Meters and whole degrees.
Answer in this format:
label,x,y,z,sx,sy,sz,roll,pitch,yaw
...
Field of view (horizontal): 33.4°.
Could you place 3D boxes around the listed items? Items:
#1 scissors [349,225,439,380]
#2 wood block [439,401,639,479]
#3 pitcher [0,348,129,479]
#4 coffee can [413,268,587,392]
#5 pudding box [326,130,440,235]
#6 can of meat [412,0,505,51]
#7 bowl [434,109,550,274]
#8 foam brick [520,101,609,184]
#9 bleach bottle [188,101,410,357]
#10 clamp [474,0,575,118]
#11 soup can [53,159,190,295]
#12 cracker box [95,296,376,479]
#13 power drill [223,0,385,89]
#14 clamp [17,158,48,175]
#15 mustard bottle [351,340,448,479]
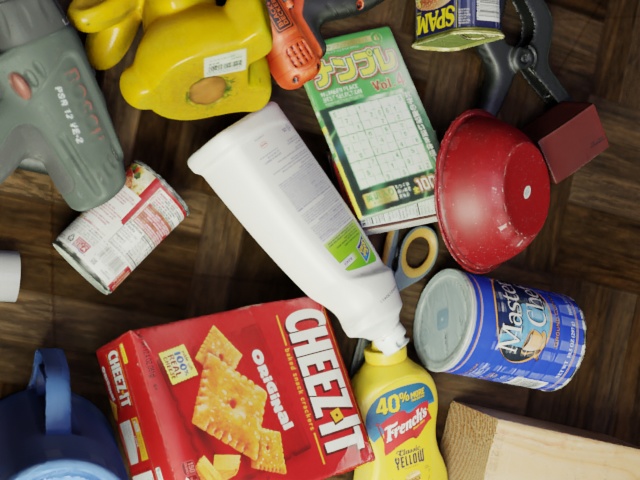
label,x,y,z,sx,sy,sz,roll,pitch,yaw
scissors,0.072,0.066,1.069,0.096,0.016,0.202,1,93,-24
wood block,0.233,0.237,1.110,0.205,0.091,0.090,16,87,-24
pitcher,-0.208,0.187,0.826,0.145,0.243,0.149,-43,103,-13
coffee can,0.179,0.091,1.070,0.140,0.103,0.103,13,88,-25
pudding box,0.070,-0.056,1.037,0.113,0.039,0.090,-11,82,-21
can of meat,0.132,-0.232,1.031,0.057,0.102,0.084,-1,91,-25
bowl,0.176,-0.047,1.025,0.161,0.055,0.162,0,90,-50
foam brick,0.244,-0.100,1.088,0.078,0.051,0.053,-33,112,-17
bleach bottle,-0.006,0.001,0.963,0.251,0.068,0.102,54,43,-4
clamp,0.194,-0.179,1.096,0.164,0.036,0.210,-21,105,-22
soup can,-0.172,-0.011,0.926,0.102,0.069,0.068,-47,110,-14
cracker box,-0.067,0.144,0.921,0.213,0.072,0.164,-9,76,-42
power drill,-0.007,-0.256,0.989,0.187,0.057,0.184,-33,98,-18
clamp,-0.273,-0.079,0.894,0.171,0.039,0.120,-30,100,-17
mustard bottle,0.072,0.175,1.043,0.096,0.058,0.191,-13,104,-24
